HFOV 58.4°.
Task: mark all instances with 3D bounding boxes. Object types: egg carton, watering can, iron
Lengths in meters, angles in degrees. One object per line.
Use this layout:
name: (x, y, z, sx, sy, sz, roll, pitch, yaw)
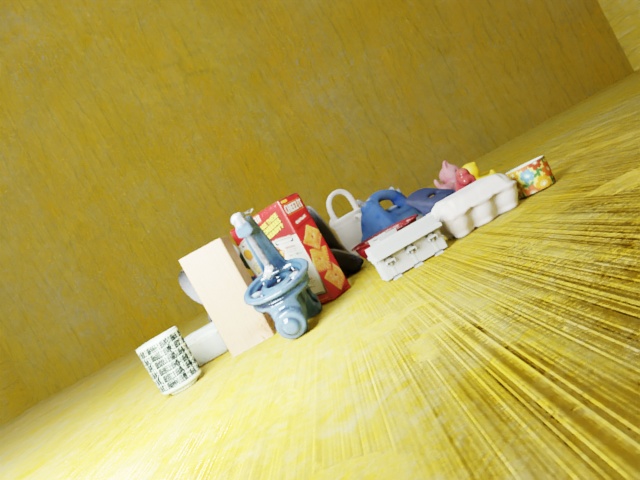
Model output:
egg carton: (0.271, -0.060, 1.011, 0.150, 0.069, 0.107, -29, 2, -7)
watering can: (0.080, -0.050, 1.629, 0.172, 0.194, 0.101, -27, 3, 44)
iron: (0.191, -0.078, 1.539, 0.118, 0.141, 0.259, -27, 3, 40)

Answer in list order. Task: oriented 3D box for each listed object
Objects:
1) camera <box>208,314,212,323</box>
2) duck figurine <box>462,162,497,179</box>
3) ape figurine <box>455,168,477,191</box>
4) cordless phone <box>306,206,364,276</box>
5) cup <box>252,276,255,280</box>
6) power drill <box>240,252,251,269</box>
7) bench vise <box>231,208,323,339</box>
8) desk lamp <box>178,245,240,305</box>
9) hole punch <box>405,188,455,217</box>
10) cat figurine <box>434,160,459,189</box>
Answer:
camera: (-0.192, 0.166, 1.352, 0.143, 0.101, 0.136, -30, 2, -13)
duck figurine: (0.398, -0.159, 1.462, 0.104, 0.086, 0.078, -28, 2, 25)
ape figurine: (0.333, -0.119, 1.290, 0.078, 0.092, 0.076, -29, 2, 3)
cordless phone: (0.012, 0.005, 1.327, 0.094, 0.185, 0.147, -30, 2, -17)
cup: (-0.212, 0.165, 1.728, 0.118, 0.095, 0.091, -29, 2, 1)
power drill: (-0.098, 0.054, 1.312, 0.075, 0.208, 0.230, -28, 2, 18)
bench vise: (-0.087, 0.054, 0.969, 0.121, 0.220, 0.207, -30, 2, -11)
desk lamp: (-0.245, 0.124, 1.524, 0.117, 0.213, 0.204, -27, 3, 43)
hole punch: (0.277, -0.091, 1.379, 0.109, 0.091, 0.101, -31, 3, -42)
cat figurine: (0.370, -0.169, 1.652, 0.128, 0.118, 0.067, -31, 3, -40)
